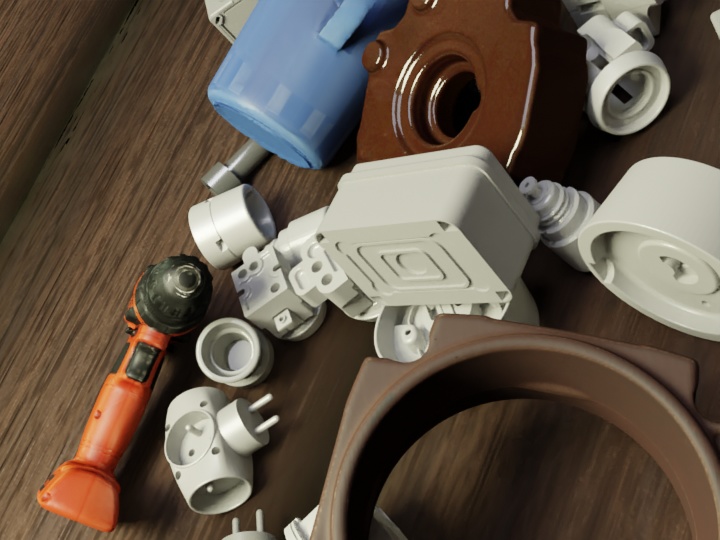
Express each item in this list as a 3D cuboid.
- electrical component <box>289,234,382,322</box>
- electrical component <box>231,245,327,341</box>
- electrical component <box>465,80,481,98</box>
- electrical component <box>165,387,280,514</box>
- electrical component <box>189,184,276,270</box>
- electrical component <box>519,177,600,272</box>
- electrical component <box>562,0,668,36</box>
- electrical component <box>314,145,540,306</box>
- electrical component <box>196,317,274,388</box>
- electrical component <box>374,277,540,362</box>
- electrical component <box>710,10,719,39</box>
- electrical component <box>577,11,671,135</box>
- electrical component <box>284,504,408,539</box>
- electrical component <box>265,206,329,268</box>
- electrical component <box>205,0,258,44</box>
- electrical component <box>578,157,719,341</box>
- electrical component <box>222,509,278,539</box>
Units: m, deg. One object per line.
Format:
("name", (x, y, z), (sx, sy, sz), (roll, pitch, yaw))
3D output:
("electrical component", (0.000, 0.000, 0.733), (0.078, 0.057, 0.058), (-38, 47, 10))
("electrical component", (-0.056, 0.020, 0.761), (0.048, 0.055, 0.066), (-35, 47, 12))
("electrical component", (0.078, -0.151, 0.788), (0.065, 0.044, 0.044), (26, 79, 48))
("electrical component", (-0.089, 0.113, 0.733), (0.079, 0.044, 0.077), (-34, 47, 12))
("electrical component", (-0.097, -0.034, 0.828), (0.047, 0.055, 0.055), (-25, 50, 16))
("electrical component", (0.125, -0.031, 0.653), (0.040, 0.078, 0.040), (-34, 38, 31))
("electrical component", (0.168, -0.197, 0.717), (0.056, 0.089, 0.050), (-8, 58, 32))
("electrical component", (0.041, -0.025, 0.639), (0.113, 0.078, 0.057), (-4, 50, 44))
("electrical component", (-0.086, 0.059, 0.749), (0.045, 0.055, 0.045), (-1, 79, 7))
("electrical component", (0.060, 0.031, 0.665), (0.099, 0.064, 0.099), (-19, 52, 25))
("electrical component", (0.239, -0.135, 0.631), (0.047, 0.083, 0.075), (-25, 50, 21))
("electrical component", (0.163, -0.123, 0.696), (0.078, 0.058, 0.057), (-40, 43, 8))
("electrical component", (-0.001, 0.163, 0.613), (0.051, 0.080, 0.080), (-43, 46, -3))
("electrical component", (-0.042, -0.017, 0.786), (0.078, 0.040, 0.040), (-22, 51, 23))
("electrical component", (-0.089, -0.227, 0.918), (0.062, 0.096, 0.061), (-31, 48, 16))
("electrical component", (0.181, -0.016, 0.582), (0.108, 0.108, 0.060), (19, 68, 42))
("electrical component", (-0.069, 0.188, 0.669), (0.077, 0.044, 0.079), (-24, 51, 22))
